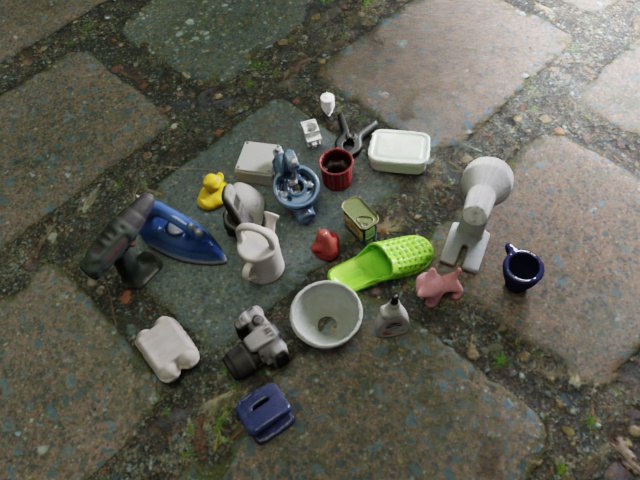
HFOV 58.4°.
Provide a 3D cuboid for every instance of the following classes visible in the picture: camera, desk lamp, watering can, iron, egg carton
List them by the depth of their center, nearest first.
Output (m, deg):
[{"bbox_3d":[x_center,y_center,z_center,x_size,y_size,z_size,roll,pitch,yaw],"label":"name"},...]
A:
[{"bbox_3d":[-0.157,0.236,1.279,0.137,0.101,0.143,-33,61,-15],"label":"camera"},{"bbox_3d":[-0.346,0.248,1.305,0.107,0.069,0.150,-37,62,-18],"label":"egg carton"},{"bbox_3d":[0.373,-0.062,1.359,0.117,0.214,0.203,17,61,15],"label":"desk lamp"},{"bbox_3d":[-0.146,0.011,1.365,0.101,0.194,0.173,-4,57,2],"label":"watering can"},{"bbox_3d":[-0.352,-0.030,1.439,0.257,0.141,0.119,23,62,18],"label":"iron"}]

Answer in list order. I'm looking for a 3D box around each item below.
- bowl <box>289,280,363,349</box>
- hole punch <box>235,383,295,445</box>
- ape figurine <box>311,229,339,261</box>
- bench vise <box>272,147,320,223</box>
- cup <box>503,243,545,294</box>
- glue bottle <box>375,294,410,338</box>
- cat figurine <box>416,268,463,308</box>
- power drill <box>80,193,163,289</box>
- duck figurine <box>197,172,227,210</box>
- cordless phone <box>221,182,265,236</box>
[{"bbox_3d":[0.016,0.181,1.315,0.167,0.075,0.167,-2,58,3],"label":"bowl"},{"bbox_3d":[-0.120,0.360,1.203,0.109,0.091,0.101,-32,61,-15],"label":"hole punch"},{"bbox_3d":[0.013,0.005,1.417,0.078,0.092,0.076,-19,58,-7],"label":"ape figurine"},{"bbox_3d":[-0.087,-0.168,1.459,0.122,0.220,0.207,-37,62,-18],"label":"bench vise"},{"bbox_3d":[0.459,0.073,1.337,0.092,0.095,0.117,-20,58,-8],"label":"cup"},{"bbox_3d":[0.160,0.163,1.257,0.078,0.173,0.037,-13,57,-4],"label":"glue bottle"},{"bbox_3d":[0.271,0.100,1.321,0.128,0.118,0.067,-21,58,-8],"label":"cat figurine"},{"bbox_3d":[-0.458,0.020,1.376,0.075,0.209,0.230,30,65,22],"label":"power drill"},{"bbox_3d":[-0.291,-0.137,1.535,0.077,0.086,0.105,33,66,23],"label":"duck figurine"},{"bbox_3d":[-0.201,-0.100,1.446,0.094,0.185,0.147,0,58,5],"label":"cordless phone"}]
